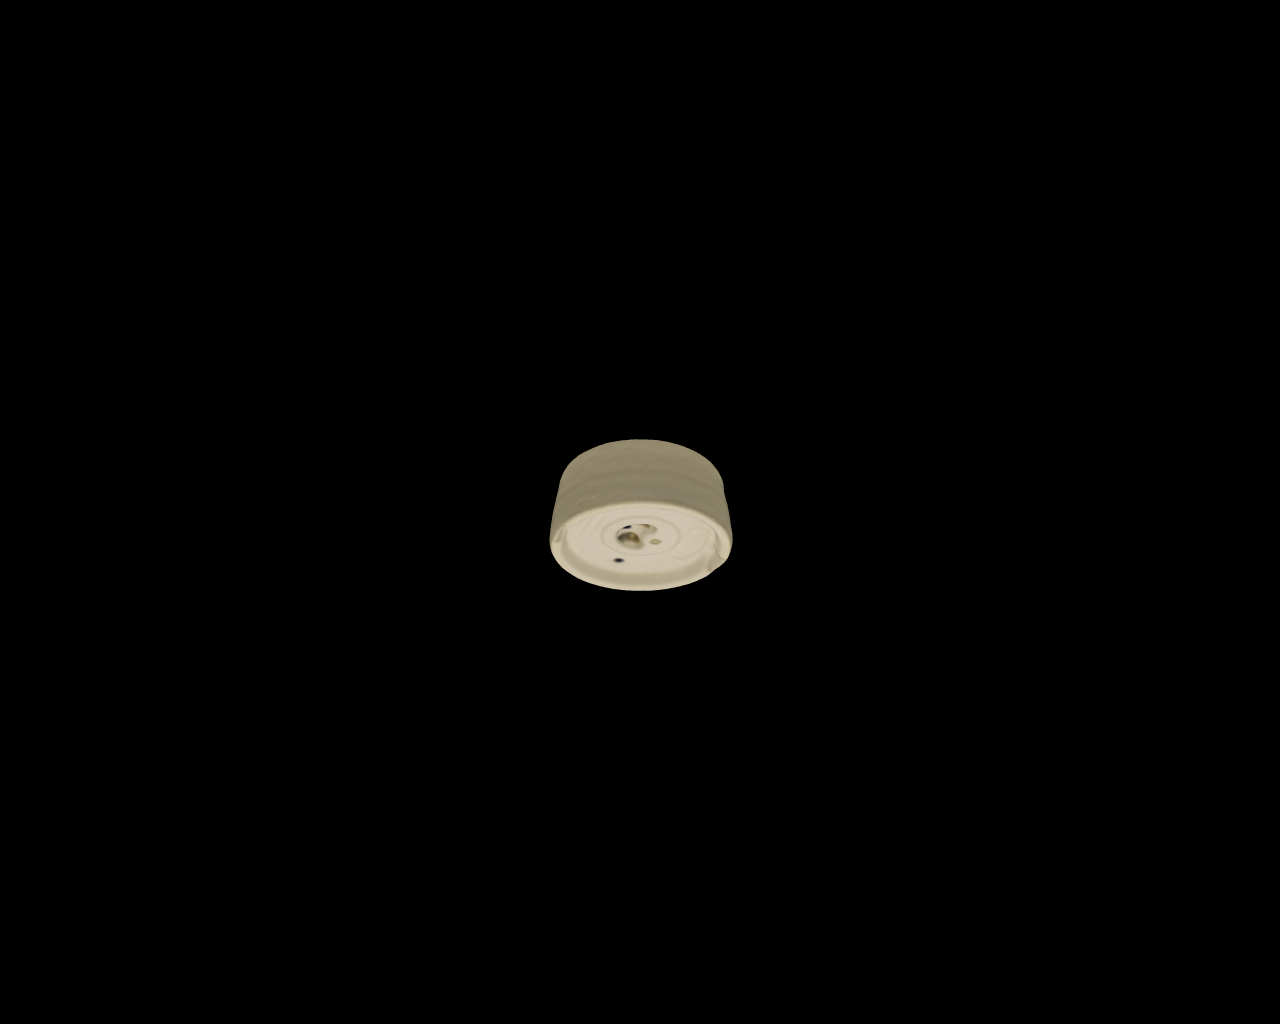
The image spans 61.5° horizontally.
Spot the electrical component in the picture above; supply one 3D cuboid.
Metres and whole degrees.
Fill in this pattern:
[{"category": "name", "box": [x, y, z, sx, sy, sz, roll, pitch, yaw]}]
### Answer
[{"category": "electrical component", "box": [0.001, -0.003, 0.650, 0.108, 0.060, 0.108, 0, -31, 0]}]
